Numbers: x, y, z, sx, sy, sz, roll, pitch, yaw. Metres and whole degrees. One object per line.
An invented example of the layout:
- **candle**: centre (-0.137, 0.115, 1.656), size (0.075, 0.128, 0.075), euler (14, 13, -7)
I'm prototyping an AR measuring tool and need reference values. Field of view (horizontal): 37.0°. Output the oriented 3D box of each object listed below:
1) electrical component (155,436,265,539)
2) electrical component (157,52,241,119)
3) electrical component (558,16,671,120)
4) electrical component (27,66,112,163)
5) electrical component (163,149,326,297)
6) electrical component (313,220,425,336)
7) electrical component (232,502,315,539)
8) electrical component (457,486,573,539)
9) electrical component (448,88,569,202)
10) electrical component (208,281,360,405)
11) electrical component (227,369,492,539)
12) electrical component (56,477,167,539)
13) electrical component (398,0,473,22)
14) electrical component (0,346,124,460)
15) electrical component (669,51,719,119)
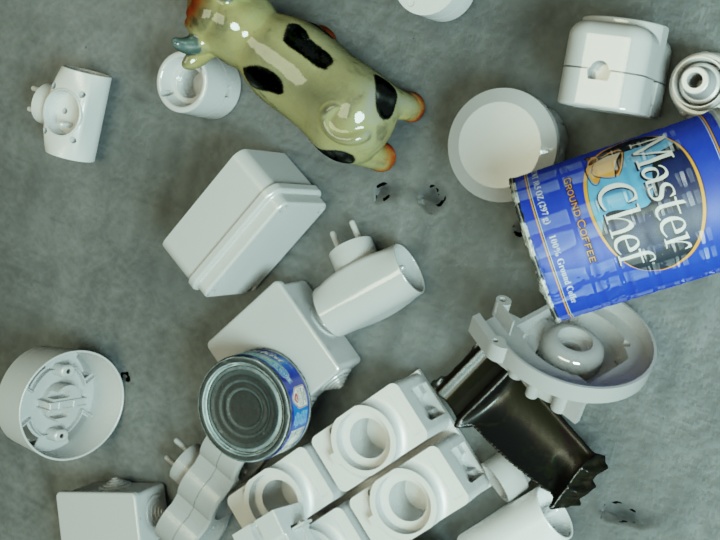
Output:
- **electrical component**: centre (-0.136, 0.173, 0.913), size (0.074, 0.052, 0.138), euler (36, 108, 19)
- **electrical component**: centre (-0.134, -0.153, 0.888), size (0.055, 0.047, 0.055), euler (2, 95, 25)
- **electrical component**: centre (0.172, -0.135, 0.716), size (0.054, 0.095, 0.059), euler (13, 100, 24)
- **electrical component**: centre (-0.264, -0.143, 0.953), size (0.079, 0.044, 0.077), euler (20, 102, 23)
- **electrical component**: centre (-0.091, -0.036, 0.861), size (0.113, 0.078, 0.057), euler (-47, 72, 21)
- **electrical component**: centre (0.000, 0.000, 0.839), size (0.077, 0.043, 0.079), euler (-29, 73, 21)
- **electrical component**: centre (-0.060, 0.214, 0.815), size (0.066, 0.048, 0.055), euler (-35, 72, 24)
- **electrical component**: centre (0.124, 0.213, 0.796), size (0.077, 0.043, 0.079), euler (-38, 77, 24)
- **electrical component**: centre (0.108, -0.089, 0.775), size (0.080, 0.051, 0.080), euler (2, 95, 26)
- **electrical component**: centre (-0.060, 0.067, 0.870), size (0.100, 0.048, 0.099), euler (-41, 77, 23)
- **electrical component**: centre (-0.005, 0.175, 0.846), size (0.186, 0.060, 0.105), euler (-38, 78, 23)
- **electrical component**: centre (-0.217, 0.235, 0.959), size (0.100, 0.048, 0.099), euler (-5, 92, 26)
- **electrical component**: centre (0.033, -0.251, 0.785), size (0.052, 0.074, 0.138), euler (-24, 84, 25)
- **electrical component**: centre (-0.267, 0.115, 0.949), size (0.064, 0.099, 0.099), euler (11, 99, 31)
- **electrical component**: centre (0.226, -0.122, 0.709), size (0.048, 0.062, 0.048), euler (2, 95, 26)
